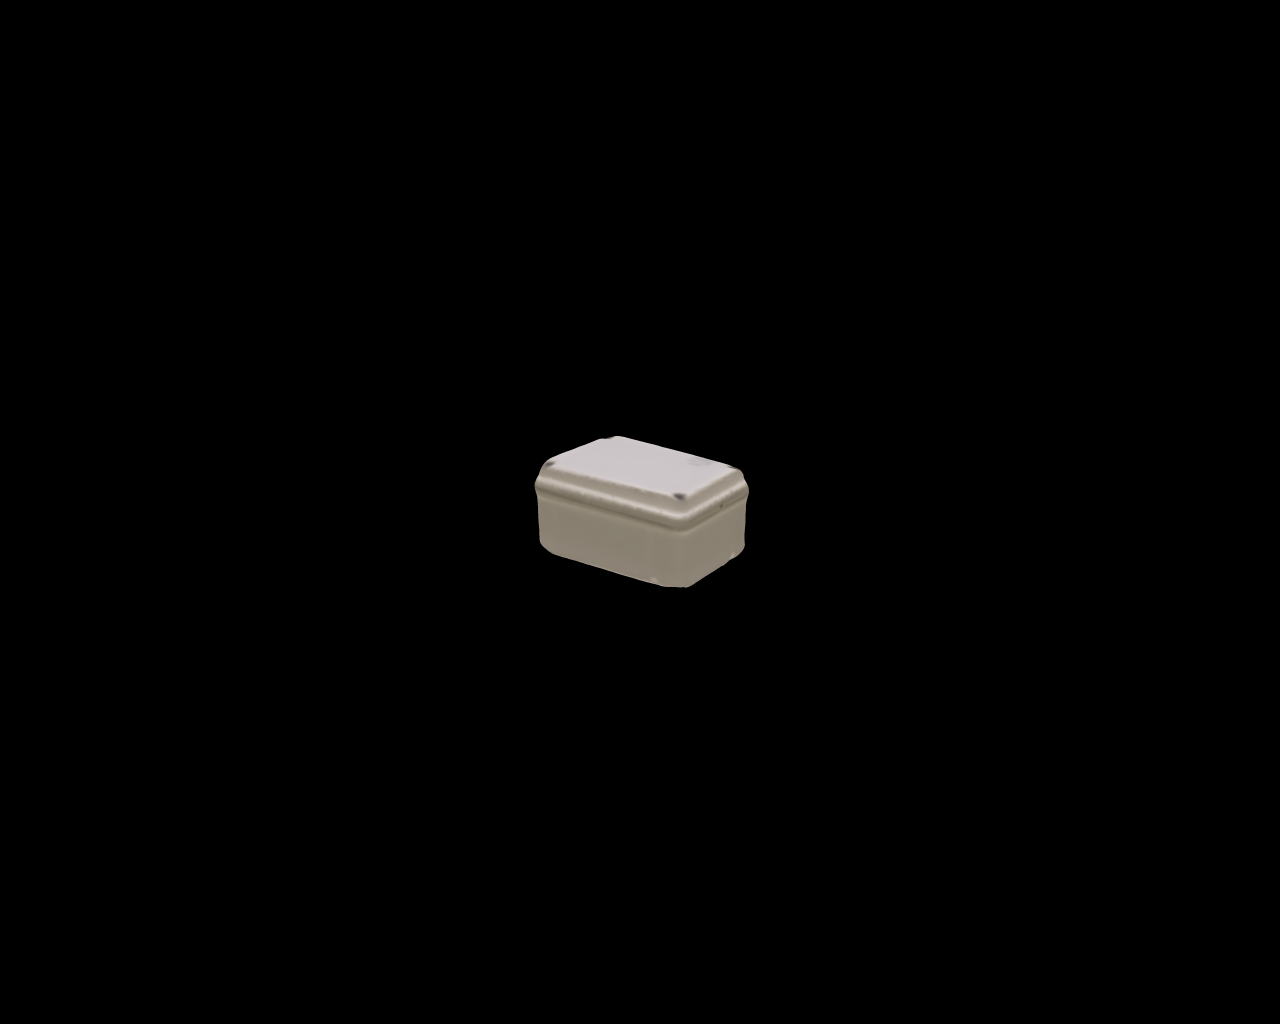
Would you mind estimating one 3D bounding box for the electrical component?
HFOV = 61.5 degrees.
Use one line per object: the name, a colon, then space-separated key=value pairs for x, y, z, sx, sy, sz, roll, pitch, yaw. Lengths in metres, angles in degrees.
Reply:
electrical component: x=0.001 y=-0.003 z=0.650 sx=0.113 sy=0.057 sz=0.078 roll=16 pitch=27 yaw=34
